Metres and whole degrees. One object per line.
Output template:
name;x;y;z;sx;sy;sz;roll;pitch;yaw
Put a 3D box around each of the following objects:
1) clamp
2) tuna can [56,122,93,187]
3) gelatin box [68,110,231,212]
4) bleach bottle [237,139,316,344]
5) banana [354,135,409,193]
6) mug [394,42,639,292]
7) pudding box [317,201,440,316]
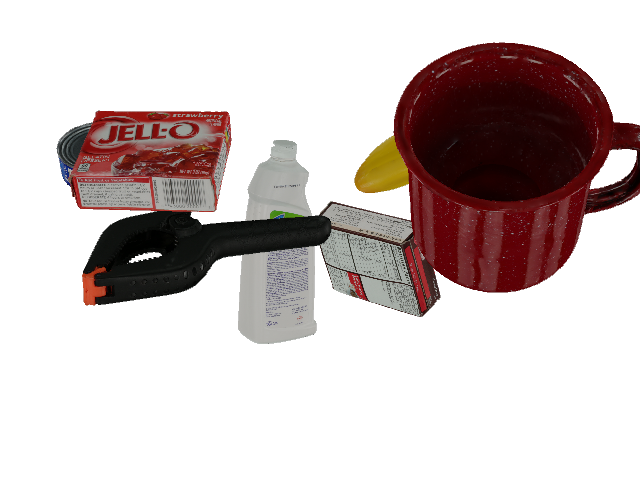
clamp;-0.118;-0.008;0.878;0.209;0.036;0.165;-26;43;-37
tuna can;-0.225;-0.085;1.094;0.086;0.034;0.086;1;41;-1
gelatin box;-0.104;-0.051;0.668;0.089;0.030;0.073;2;39;4
bleach bottle;-0.047;0.000;1.323;0.102;0.251;0.068;-9;24;-34
banana;0.090;-0.049;0.704;0.037;0.069;0.198;27;-3;-36
mug;0.094;-0.030;0.489;0.117;0.093;0.081;-6;-33;3
pudding box;0.053;0.017;1.012;0.114;0.090;0.039;14;45;37
